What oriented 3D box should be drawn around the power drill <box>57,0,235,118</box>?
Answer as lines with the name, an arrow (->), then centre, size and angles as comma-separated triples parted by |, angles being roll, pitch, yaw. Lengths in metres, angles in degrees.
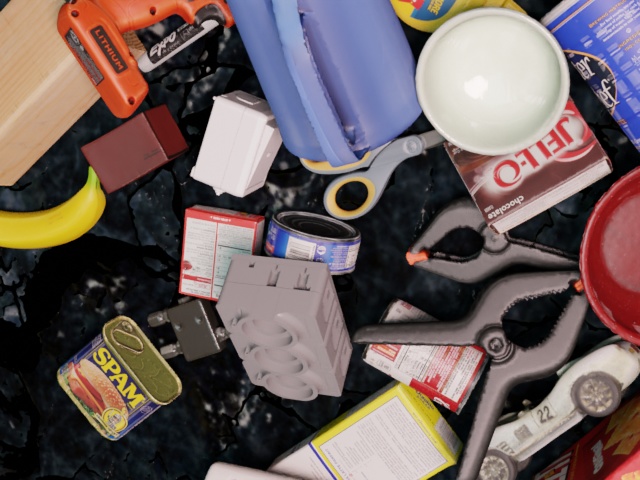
power drill -> -0.117, -0.186, 0.928 | 0.187, 0.057, 0.184 | -38, 98, -22

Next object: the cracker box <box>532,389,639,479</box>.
cracker box -> 0.264, 0.189, 0.893 | 0.072, 0.164, 0.214 | 46, 111, 5

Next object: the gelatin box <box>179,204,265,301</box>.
gelatin box -> -0.095, 0.015, 1.035 | 0.073, 0.030, 0.089 | 10, 106, 13

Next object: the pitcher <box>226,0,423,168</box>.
pitcher -> -0.010, -0.183, 0.835 | 0.149, 0.145, 0.242 | 27, 153, 46

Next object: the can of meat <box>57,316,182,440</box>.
can of meat -> -0.206, 0.143, 1.087 | 0.084, 0.057, 0.102 | -39, 89, 25

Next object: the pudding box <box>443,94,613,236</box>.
pudding box -> 0.174, -0.070, 0.897 | 0.114, 0.039, 0.090 | -32, 61, 14

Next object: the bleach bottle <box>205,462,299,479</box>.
bleach bottle -> 0.007, 0.284, 0.992 | 0.251, 0.068, 0.102 | 12, 74, 15

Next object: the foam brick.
foam brick -> -0.176, -0.087, 1.023 | 0.078, 0.051, 0.053 | -25, 98, 21

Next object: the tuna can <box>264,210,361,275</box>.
tuna can -> -0.006, 0.001, 0.973 | 0.086, 0.086, 0.034 | 16, 106, 13

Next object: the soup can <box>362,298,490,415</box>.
soup can -> 0.098, 0.105, 0.976 | 0.102, 0.068, 0.068 | 28, 110, 10

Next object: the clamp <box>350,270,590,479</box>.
clamp -> 0.141, 0.086, 0.919 | 0.210, 0.036, 0.164 | -43, 80, 3

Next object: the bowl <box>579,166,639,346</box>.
bowl -> 0.284, 0.007, 0.883 | 0.162, 0.055, 0.162 | -1, 101, -6

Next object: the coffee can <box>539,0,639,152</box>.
coffee can -> 0.257, -0.150, 0.843 | 0.103, 0.102, 0.140 | -37, 91, 22

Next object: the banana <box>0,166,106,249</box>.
banana -> -0.290, -0.024, 1.082 | 0.198, 0.037, 0.069 | -13, 99, 21

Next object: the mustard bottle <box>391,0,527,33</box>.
mustard bottle -> 0.088, -0.231, 0.900 | 0.191, 0.058, 0.096 | 32, 114, 7

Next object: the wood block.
wood block -> -0.277, -0.150, 1.009 | 0.206, 0.090, 0.091 | -39, 76, 22

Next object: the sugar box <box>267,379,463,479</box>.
sugar box -> 0.041, 0.213, 1.033 | 0.176, 0.048, 0.093 | -36, 91, 26

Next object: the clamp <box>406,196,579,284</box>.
clamp -> 0.165, 0.002, 0.945 | 0.172, 0.039, 0.120 | -24, 90, 19

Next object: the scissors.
scissors -> 0.079, -0.066, 0.967 | 0.202, 0.016, 0.096 | 0, 105, 17

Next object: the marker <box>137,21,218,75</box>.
marker -> -0.144, -0.181, 1.006 | 0.121, 0.020, 0.020 | -30, 93, 22
